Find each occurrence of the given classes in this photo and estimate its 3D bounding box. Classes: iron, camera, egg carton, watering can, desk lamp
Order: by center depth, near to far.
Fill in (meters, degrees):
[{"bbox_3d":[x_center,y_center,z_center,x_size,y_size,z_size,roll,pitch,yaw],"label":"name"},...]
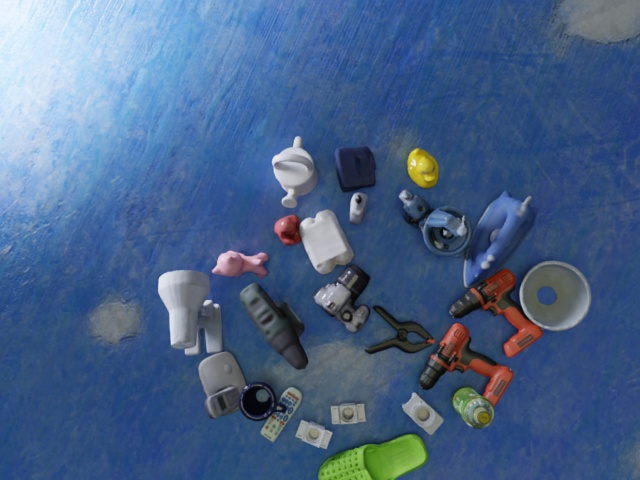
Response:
[{"bbox_3d":[-0.306,0.180,1.375,0.118,0.213,0.203,-7,83,4],"label":"desk lamp"},{"bbox_3d":[0.430,0.004,1.380,0.118,0.141,0.258,31,87,7],"label":"iron"},{"bbox_3d":[-0.061,-0.168,1.407,0.101,0.194,0.173,-16,82,2],"label":"watering can"},{"bbox_3d":[0.074,0.137,1.410,0.143,0.101,0.137,38,87,7],"label":"camera"},{"bbox_3d":[0.013,0.005,1.445,0.107,0.069,0.150,-26,82,1],"label":"egg carton"}]

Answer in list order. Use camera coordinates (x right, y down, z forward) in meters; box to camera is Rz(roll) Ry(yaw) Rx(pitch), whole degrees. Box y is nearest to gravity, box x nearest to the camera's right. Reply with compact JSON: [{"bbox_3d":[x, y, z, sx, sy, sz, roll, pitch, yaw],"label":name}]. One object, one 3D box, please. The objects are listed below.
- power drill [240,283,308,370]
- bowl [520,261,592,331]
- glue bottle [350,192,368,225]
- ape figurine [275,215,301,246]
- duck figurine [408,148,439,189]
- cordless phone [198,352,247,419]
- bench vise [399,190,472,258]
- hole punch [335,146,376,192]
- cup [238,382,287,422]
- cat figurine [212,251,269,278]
[{"bbox_3d":[-0.096,0.204,1.360,0.075,0.208,0.229,-40,82,-1],"label":"power drill"},{"bbox_3d":[0.561,0.136,1.390,0.167,0.075,0.167,0,83,4],"label":"bowl"},{"bbox_3d":[0.094,-0.086,1.398,0.037,0.173,0.078,12,84,6],"label":"glue bottle"},{"bbox_3d":[-0.080,-0.029,1.444,0.076,0.092,0.078,29,86,7],"label":"ape figurine"},{"bbox_3d":[0.262,-0.186,1.441,0.077,0.086,0.104,-23,82,1],"label":"duck figurine"},{"bbox_3d":[-0.243,0.350,1.366,0.094,0.185,0.147,-27,82,1],"label":"cordless phone"},{"bbox_3d":[0.270,-0.037,1.356,0.207,0.220,0.121,23,86,7],"label":"bench vise"},{"bbox_3d":[0.091,-0.185,1.451,0.101,0.091,0.109,-12,83,3],"label":"hole punch"},{"bbox_3d":[-0.132,0.392,1.399,0.117,0.095,0.092,15,85,6],"label":"cup"},{"bbox_3d":[-0.199,0.059,1.430,0.127,0.118,0.067,-2,83,4],"label":"cat figurine"}]
